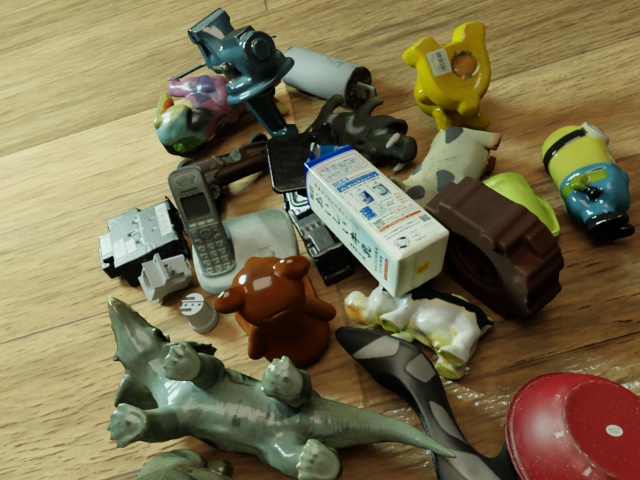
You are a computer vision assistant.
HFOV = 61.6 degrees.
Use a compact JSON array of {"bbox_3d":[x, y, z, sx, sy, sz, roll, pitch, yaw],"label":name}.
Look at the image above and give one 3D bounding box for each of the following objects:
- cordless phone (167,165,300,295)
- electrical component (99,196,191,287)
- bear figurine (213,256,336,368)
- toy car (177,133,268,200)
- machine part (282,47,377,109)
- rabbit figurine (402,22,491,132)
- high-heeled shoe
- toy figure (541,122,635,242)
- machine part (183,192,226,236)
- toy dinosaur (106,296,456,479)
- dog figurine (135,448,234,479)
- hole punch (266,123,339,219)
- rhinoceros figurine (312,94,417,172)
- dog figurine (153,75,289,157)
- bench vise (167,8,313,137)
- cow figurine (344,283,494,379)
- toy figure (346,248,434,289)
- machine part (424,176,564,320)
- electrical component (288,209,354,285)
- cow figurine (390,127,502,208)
[{"bbox_3d":[-0.114,-0.026,0.726,0.147,0.184,0.089,-15,25,5],"label":"cordless phone"},{"bbox_3d":[-0.279,0.005,0.843,0.134,0.058,0.115,-24,47,-2],"label":"electrical component"},{"bbox_3d":[-0.058,0.070,0.631,0.120,0.195,0.132,-32,49,-5],"label":"bear figurine"},{"bbox_3d":[-0.139,-0.127,0.887,0.202,0.053,0.089,-27,45,-25],"label":"toy car"},{"bbox_3d":[0.008,-0.300,0.986,0.244,0.079,0.079,30,66,35],"label":"machine part"},{"bbox_3d":[0.203,-0.236,0.840,0.122,0.173,0.162,-29,94,-6],"label":"rabbit figurine"},{"bbox_3d":[0.092,0.196,0.553,0.249,0.086,0.145,25,61,25],"label":"high-heeled shoe"},{"bbox_3d":[0.348,-0.080,0.703,0.089,0.082,0.180,-4,53,12],"label":"toy figure"},{"bbox_3d":[-0.194,-0.050,0.876,0.084,0.039,0.139,-13,47,-4],"label":"machine part"},{"bbox_3d":[-0.074,0.182,0.582,0.405,0.192,0.131,17,78,8],"label":"toy dinosaur"},{"bbox_3d":[-0.152,0.246,0.521,0.173,0.190,0.121,9,55,25],"label":"dog figurine"},{"bbox_3d":[-0.017,-0.098,0.824,0.116,0.092,0.142,-10,56,-1],"label":"hole punch"},{"bbox_3d":[0.070,-0.171,0.866,0.191,0.073,0.112,20,59,30],"label":"rhinoceros figurine"},{"bbox_3d":[-0.171,-0.239,0.978,0.219,0.108,0.191,-3,51,12],"label":"dog figurine"},{"bbox_3d":[-0.108,-0.244,0.859,0.224,0.240,0.129,8,49,52],"label":"bench vise"},{"bbox_3d":[0.116,0.087,0.646,0.168,0.068,0.098,25,57,28],"label":"cow figurine"},{"bbox_3d":[0.085,0.012,0.721,0.155,0.057,0.064,31,74,33],"label":"toy figure"},{"bbox_3d":[0.194,0.013,0.620,0.056,0.179,0.180,-39,51,-11],"label":"machine part"},{"bbox_3d":[-0.002,-0.002,0.753,0.048,0.074,0.119,-25,46,-3],"label":"electrical component"},{"bbox_3d":[0.163,-0.082,0.760,0.127,0.085,0.195,22,64,24],"label":"cow figurine"}]
